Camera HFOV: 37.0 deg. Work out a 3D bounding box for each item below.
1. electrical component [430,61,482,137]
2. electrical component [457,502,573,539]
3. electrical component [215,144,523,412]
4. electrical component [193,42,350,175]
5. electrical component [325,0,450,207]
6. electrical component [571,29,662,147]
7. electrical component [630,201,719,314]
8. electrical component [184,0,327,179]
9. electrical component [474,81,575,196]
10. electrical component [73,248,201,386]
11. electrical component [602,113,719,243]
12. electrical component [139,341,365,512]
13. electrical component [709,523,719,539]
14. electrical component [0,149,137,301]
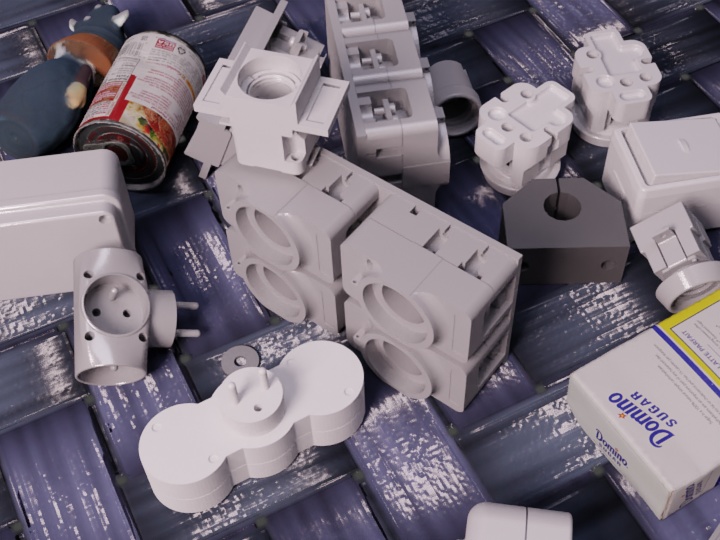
[{"bbox_3d":[0.068,-0.129,0.802,0.040,0.040,0.046,-7,47,-3],"label":"electrical component"},{"bbox_3d":[0.076,0.172,0.557,0.059,0.053,0.095,6,53,7],"label":"electrical component"},{"bbox_3d":[0.000,0.000,0.662,0.186,0.105,0.060,30,59,23],"label":"electrical component"},{"bbox_3d":[-0.050,-0.092,0.625,0.081,0.063,0.042,13,55,12],"label":"electrical component"},{"bbox_3d":[0.018,-0.120,0.764,0.062,0.089,0.150,-8,52,-5],"label":"electrical component"},{"bbox_3d":[0.184,-0.128,0.785,0.058,0.057,0.078,-10,52,-5],"label":"electrical component"},{"bbox_3d":[0.208,-0.006,0.692,0.048,0.066,0.055,-30,58,23],"label":"electrical component"},{"bbox_3d":[-0.073,-0.127,0.789,0.063,0.078,0.121,25,54,-7],"label":"electrical component"},{"bbox_3d":[0.115,-0.089,0.758,0.078,0.057,0.058,-35,59,-23],"label":"electrical component"},{"bbox_3d":[-0.140,0.030,0.678,0.079,0.044,0.077,3,66,-23],"label":"electrical component"},{"bbox_3d":[0.223,-0.067,0.734,0.096,0.061,0.061,-9,52,-5],"label":"electrical component"},{"bbox_3d":[-0.061,0.081,0.621,0.138,0.073,0.052,-25,55,-16],"label":"electrical component"},{"bbox_3d":[0.195,0.183,0.539,0.079,0.063,0.121,32,60,24],"label":"electrical component"},{"bbox_3d":[-0.208,-0.028,0.708,0.113,0.078,0.057,-8,49,-4],"label":"electrical component"}]
